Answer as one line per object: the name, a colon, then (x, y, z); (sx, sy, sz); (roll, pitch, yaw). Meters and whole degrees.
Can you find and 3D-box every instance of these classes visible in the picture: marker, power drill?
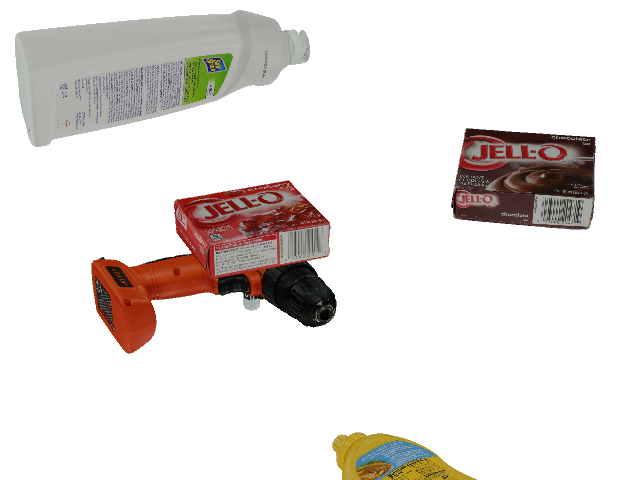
marker: (-0.080, 0.026, 1.211); (0.020, 0.121, 0.020); (0, 33, 0)
power drill: (-0.099, 0.045, 0.960); (0.187, 0.057, 0.185); (-12, 25, -26)

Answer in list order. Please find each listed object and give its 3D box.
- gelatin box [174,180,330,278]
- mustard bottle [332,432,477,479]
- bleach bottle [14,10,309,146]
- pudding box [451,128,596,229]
gelatin box: (-0.048, -0.009, 0.732); (0.089, 0.030, 0.073); (-10, 30, -21)
mustard bottle: (0.076, 0.223, 0.966); (0.096, 0.058, 0.192); (-17, 27, -33)
bleach bottle: (-0.132, -0.148, 0.930); (0.250, 0.068, 0.103); (-11, -30, -18)
pudding box: (0.171, -0.053, 0.890); (0.113, 0.039, 0.090); (7, 41, 10)
